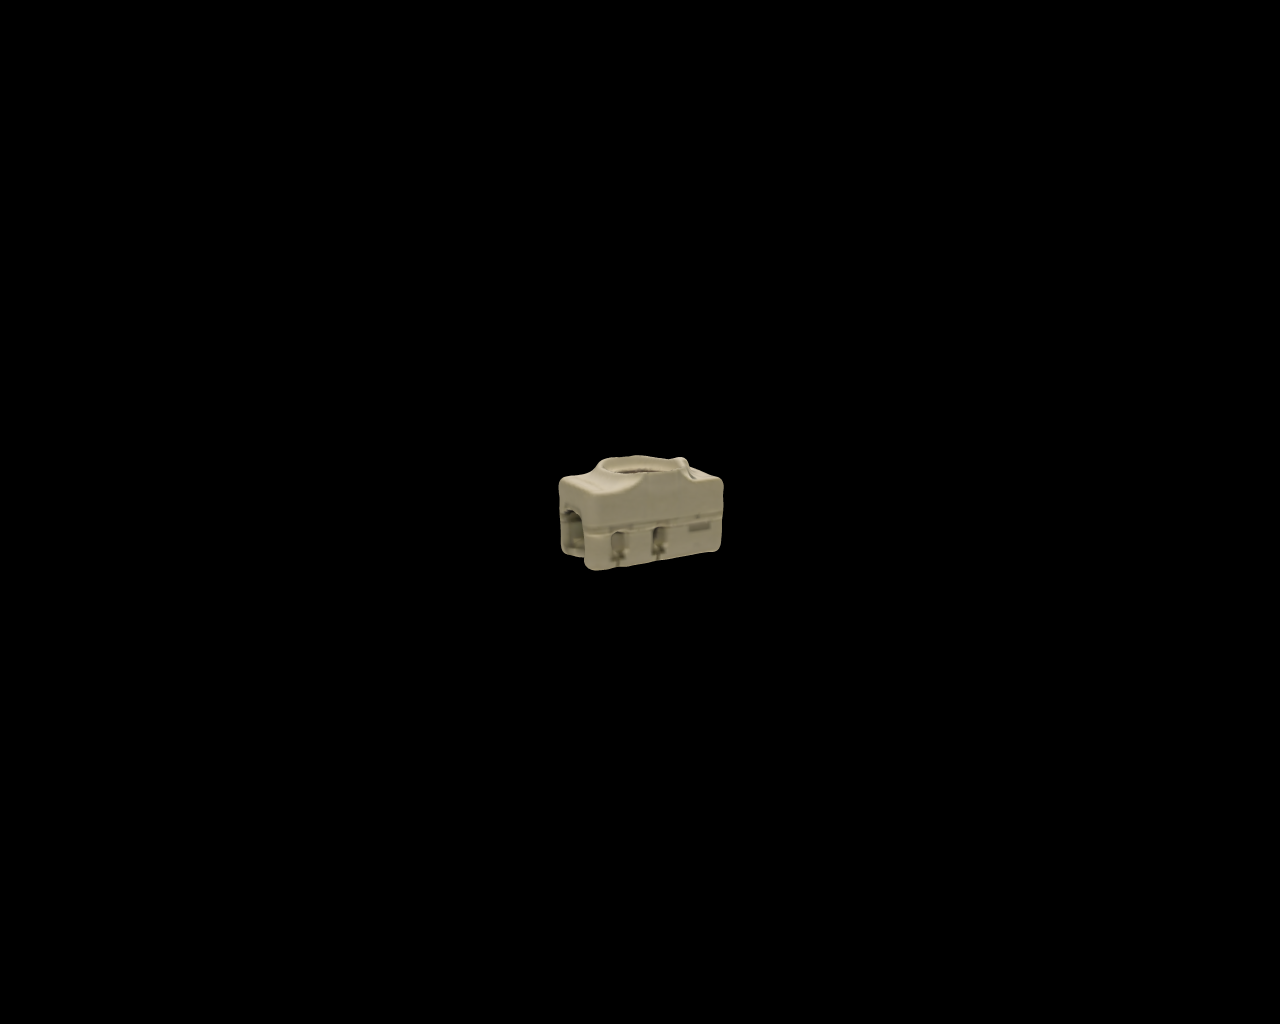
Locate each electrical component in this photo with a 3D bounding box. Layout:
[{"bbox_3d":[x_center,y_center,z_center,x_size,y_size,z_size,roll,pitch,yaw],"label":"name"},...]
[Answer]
[{"bbox_3d":[0.001,-0.003,0.650,0.090,0.055,0.050,-7,16,-26],"label":"electrical component"}]
